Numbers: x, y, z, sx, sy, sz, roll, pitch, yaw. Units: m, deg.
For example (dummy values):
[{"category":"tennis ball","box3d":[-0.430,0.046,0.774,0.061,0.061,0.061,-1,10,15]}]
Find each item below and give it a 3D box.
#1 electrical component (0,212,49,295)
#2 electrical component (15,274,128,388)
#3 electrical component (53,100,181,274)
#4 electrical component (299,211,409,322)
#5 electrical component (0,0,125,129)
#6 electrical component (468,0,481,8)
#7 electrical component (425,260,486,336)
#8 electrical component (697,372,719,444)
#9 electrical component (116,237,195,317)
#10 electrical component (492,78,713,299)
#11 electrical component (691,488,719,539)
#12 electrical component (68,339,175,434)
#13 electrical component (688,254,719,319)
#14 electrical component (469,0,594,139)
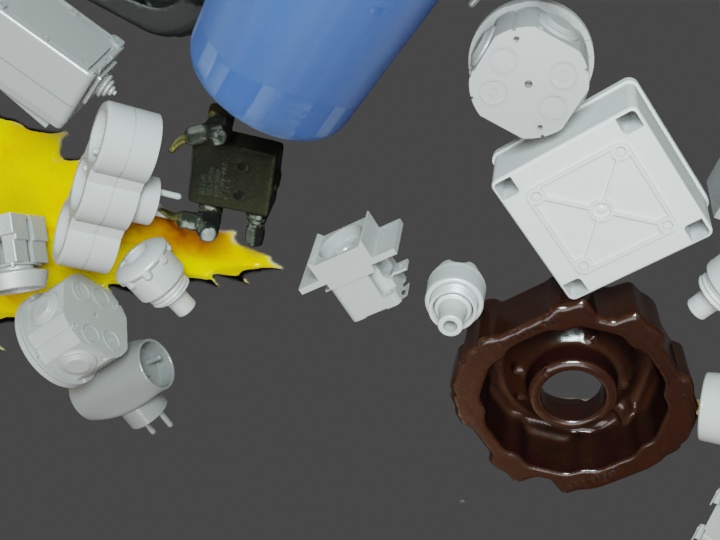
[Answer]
[{"category":"electrical component","box3d":[-0.264,-0.011,0.817,0.048,0.066,0.055,-11,85,17]},{"category":"electrical component","box3d":[-0.224,0.047,0.839,0.051,0.080,0.080,-31,111,21]},{"category":"electrical component","box3d":[-0.168,-0.054,0.783,0.074,0.052,0.138,13,126,-26]},{"category":"electrical component","box3d":[0.000,0.000,0.788,0.081,0.042,0.063,-23,116,23]},{"category":"electrical component","box3d":[-0.210,-0.142,0.729,0.096,0.061,0.061,36,121,-11]},{"category":"electrical component","box3d":[0.087,-0.193,0.649,0.077,0.044,0.079,40,120,-14]},{"category":"electrical component","box3d":[0.068,0.023,0.776,0.043,0.062,0.043,5,122,8]},{"category":"electrical component","box3d":[0.269,0.101,0.769,0.047,0.055,0.055,7,123,23]},{"category":"electrical component","box3d":[-0.152,0.009,0.823,0.048,0.048,0.062,-26,120,24]},{"category":"electrical component","box3d":[0.160,-0.052,0.715,0.109,0.056,0.108,-28,112,25]},{"category":"electrical component","box3d":[0.307,0.181,0.823,0.063,0.079,0.121,32,127,26]},{"category":"electrical component","box3d":[-0.186,0.103,0.886,0.077,0.044,0.079,-24,114,23]},{"category":"electrical component","box3d":[0.256,0.011,0.744,0.048,0.048,0.062,36,128,-12]},{"category":"electrical component","box3d":[0.108,-0.127,0.682,0.080,0.051,0.080,5,122,8]}]
